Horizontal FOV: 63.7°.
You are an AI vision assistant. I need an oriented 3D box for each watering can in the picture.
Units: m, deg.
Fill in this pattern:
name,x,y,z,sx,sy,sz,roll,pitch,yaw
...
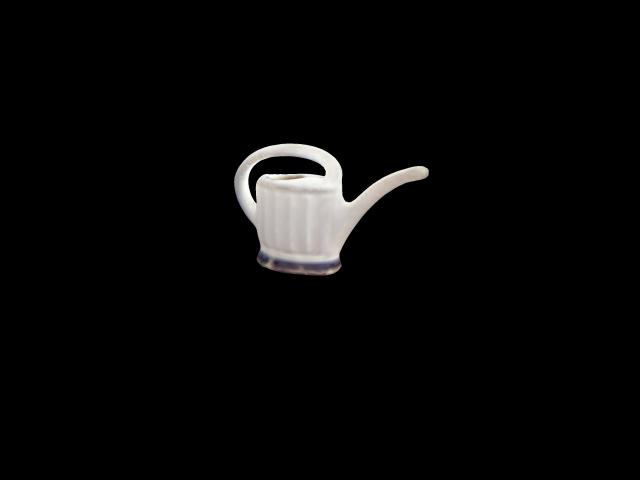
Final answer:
name,x,y,z,sx,sy,sz,roll,pitch,yaw
watering can,0.003,-0.043,0.850,0.348,0.221,0.105,9,19,27
